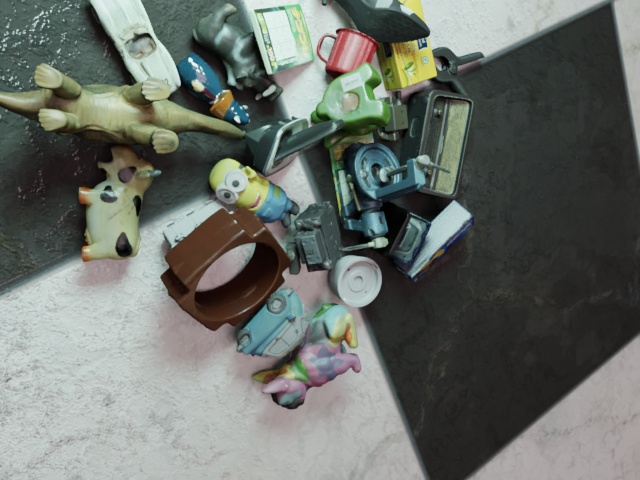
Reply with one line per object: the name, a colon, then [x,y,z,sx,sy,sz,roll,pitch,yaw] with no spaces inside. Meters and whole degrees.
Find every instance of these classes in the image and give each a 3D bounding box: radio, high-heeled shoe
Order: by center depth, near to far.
high-heeled shoe: [0.099,-0.471,1.036,0.249,0.086,0.145,14,62,-15]
radio: [0.254,-0.212,1.191,0.131,0.073,0.229,6,95,-29]

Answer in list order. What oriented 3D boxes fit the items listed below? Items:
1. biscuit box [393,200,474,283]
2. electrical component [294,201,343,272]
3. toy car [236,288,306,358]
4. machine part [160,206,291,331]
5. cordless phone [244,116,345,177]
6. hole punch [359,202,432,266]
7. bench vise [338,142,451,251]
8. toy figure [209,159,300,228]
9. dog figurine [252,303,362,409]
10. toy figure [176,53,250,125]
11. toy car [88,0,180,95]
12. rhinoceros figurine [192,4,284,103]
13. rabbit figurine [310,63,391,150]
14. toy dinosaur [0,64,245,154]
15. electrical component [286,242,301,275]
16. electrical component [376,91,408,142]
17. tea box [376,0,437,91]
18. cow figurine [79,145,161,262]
biscuit box: [0.257,0.004,1.207,0.202,0.063,0.059,-43,156,-3]
electrical component: [-0.002,-0.003,1.063,0.058,0.134,0.114,-11,110,20]
toy car: [-0.083,0.176,1.050,0.103,0.109,0.161,40,81,9]
machine part: [-0.166,0.052,0.965,0.201,0.087,0.200,-40,145,-6]
cordless phone: [-0.028,-0.190,0.973,0.088,0.184,0.146,67,29,-12]
hole punch: [0.162,-0.016,1.150,0.092,0.116,0.142,18,101,-36]
bench vise: [0.124,-0.097,1.041,0.129,0.241,0.223,4,77,-35]
toy figure: [-0.126,-0.086,1.015,0.180,0.089,0.082,25,89,-37]
dog figurine: [-0.031,0.241,1.105,0.219,0.109,0.191,-15,106,-22]
toy figure: [-0.189,-0.262,0.964,0.154,0.058,0.064,48,59,-23]
toy car: [-0.307,-0.332,0.893,0.073,0.056,0.201,-34,113,-18]
rhinoceros figurine: [-0.139,-0.331,0.970,0.190,0.073,0.112,38,79,-27]
rabbit figurine: [0.068,-0.238,1.052,0.159,0.170,0.121,-26,78,14]
toy dinosaur: [-0.293,-0.194,0.841,0.471,0.199,0.105,6,96,-34]
electrical component: [-0.052,0.038,1.069,0.021,0.094,0.063,-6,102,4]
electrical component: [0.151,-0.262,1.150,0.078,0.045,0.102,-32,117,-49]
tea box: [0.171,-0.408,1.120,0.098,0.068,0.169,-26,108,-21]
cow figurine: [-0.337,-0.063,0.908,0.127,0.086,0.194,0,96,-21]
